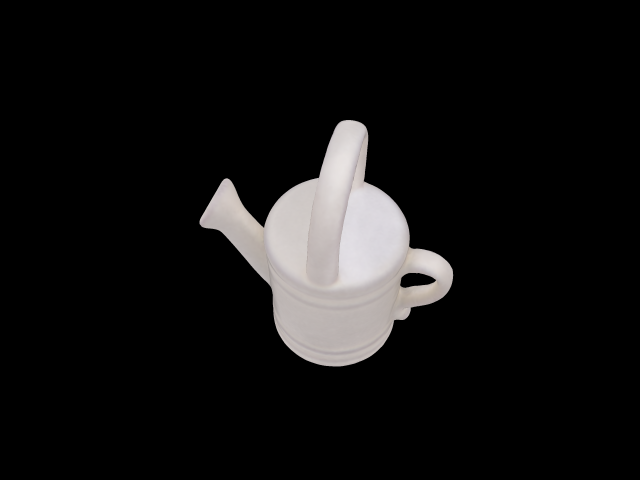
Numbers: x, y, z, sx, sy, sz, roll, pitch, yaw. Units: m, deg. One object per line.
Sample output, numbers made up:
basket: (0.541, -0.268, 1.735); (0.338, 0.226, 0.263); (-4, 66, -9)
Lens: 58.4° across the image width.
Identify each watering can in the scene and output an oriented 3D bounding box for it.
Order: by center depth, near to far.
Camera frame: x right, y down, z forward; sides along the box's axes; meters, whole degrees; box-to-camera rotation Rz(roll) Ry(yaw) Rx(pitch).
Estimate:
watering can: (0.003, 0.003, 0.399); (0.173, 0.194, 0.101); (-4, 54, -3)
